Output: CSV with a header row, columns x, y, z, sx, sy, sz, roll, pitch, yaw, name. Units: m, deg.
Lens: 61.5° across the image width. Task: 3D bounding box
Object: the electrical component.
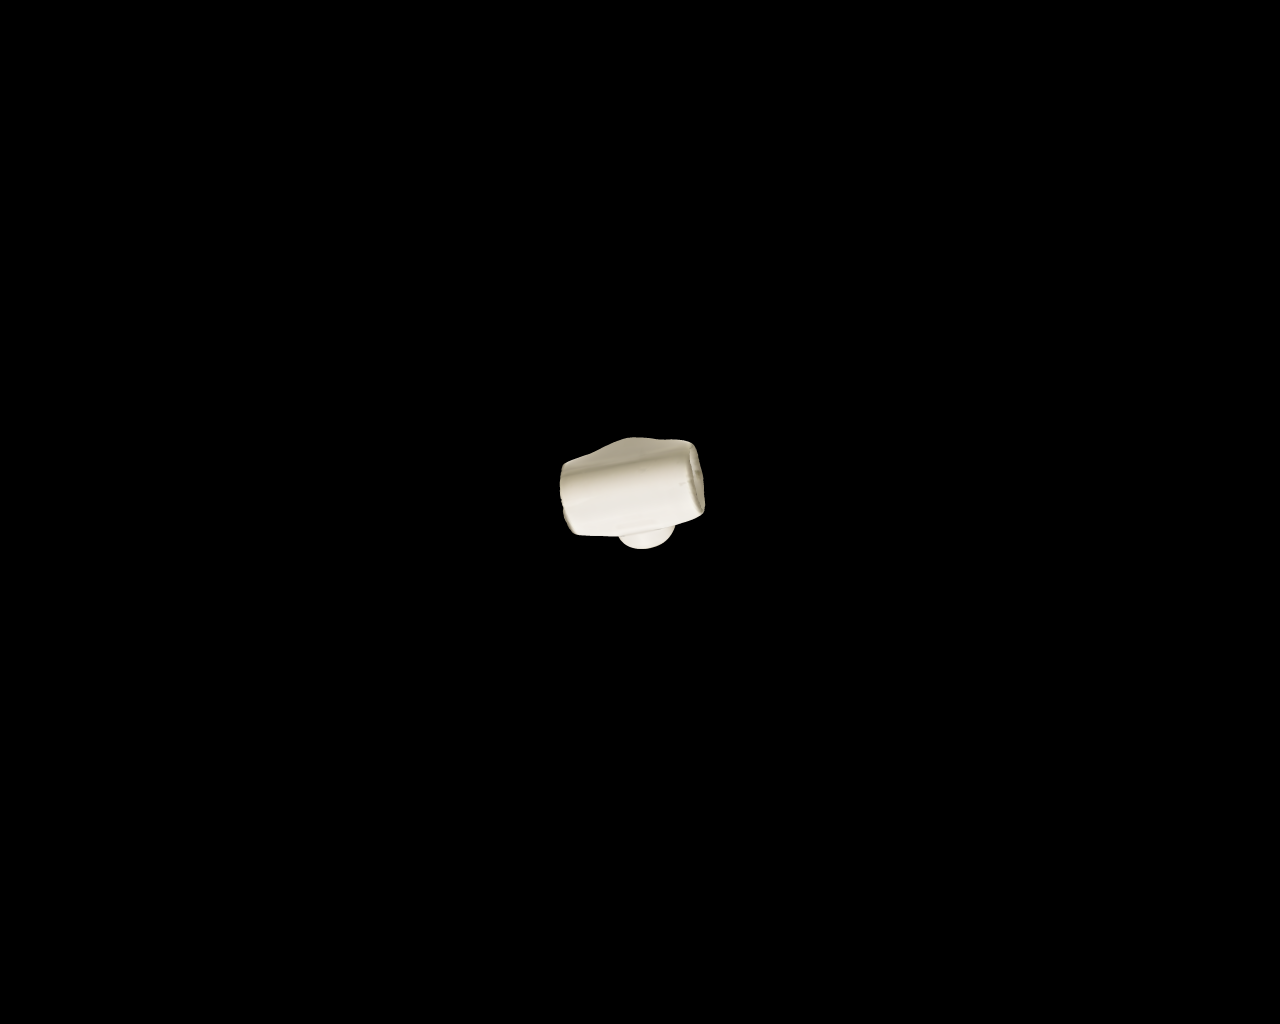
x,y,z,sx,sy,sz,roll,pitch,yaw,name
0.001,-0.003,0.650,0.077,0.043,0.079,-10,-43,11,electrical component
